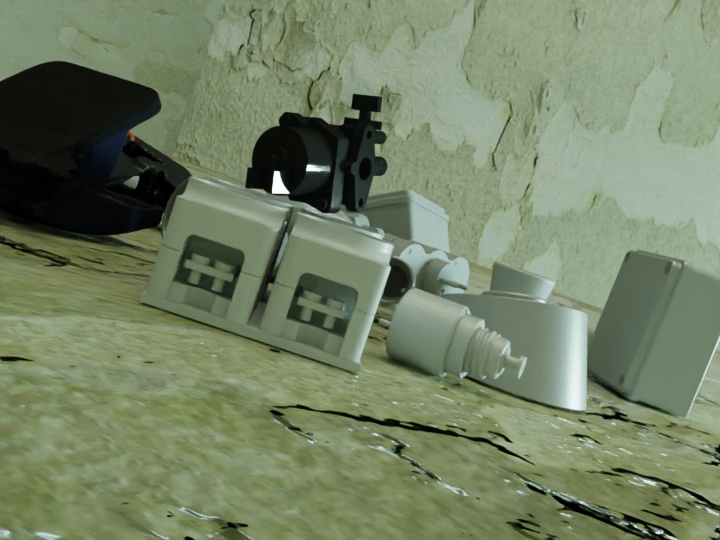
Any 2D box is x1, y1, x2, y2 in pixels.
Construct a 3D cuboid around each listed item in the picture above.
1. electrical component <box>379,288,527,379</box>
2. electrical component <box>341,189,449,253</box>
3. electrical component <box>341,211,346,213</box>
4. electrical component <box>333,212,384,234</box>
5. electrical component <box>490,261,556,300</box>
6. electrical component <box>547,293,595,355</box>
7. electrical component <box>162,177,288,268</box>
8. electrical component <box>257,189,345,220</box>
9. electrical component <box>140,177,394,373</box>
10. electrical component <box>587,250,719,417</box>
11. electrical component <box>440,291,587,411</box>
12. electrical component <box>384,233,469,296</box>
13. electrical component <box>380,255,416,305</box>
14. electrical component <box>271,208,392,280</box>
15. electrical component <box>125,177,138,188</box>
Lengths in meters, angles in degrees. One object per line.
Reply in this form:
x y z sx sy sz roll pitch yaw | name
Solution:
0.050 0.038 0.575 0.078 0.040 0.040 20 4 18 | electrical component
0.027 -0.040 1.140 0.109 0.056 0.109 -8 -12 24 | electrical component
-0.031 -0.032 1.058 0.058 0.057 0.078 21 4 30 | electrical component
-0.024 -0.026 0.980 0.078 0.058 0.057 0 1 18 | electrical component
0.102 0.031 0.736 0.044 0.065 0.044 19 4 -1 | electrical component
0.128 0.041 0.801 0.078 0.058 0.057 21 2 30 | electrical component
-0.093 -0.028 0.712 0.057 0.058 0.078 19 3 -40 | electrical component
-0.061 -0.034 0.931 0.095 0.059 0.054 20 4 21 | electrical component
-0.044 -0.005 0.583 0.105 0.060 0.186 19 4 -3 | electrical component
0.228 0.045 0.827 0.056 0.108 0.108 21 4 -7 | electrical component
0.090 0.047 0.651 0.099 0.064 0.099 8 -6 1 | electrical component
0.070 0.006 1.045 0.074 0.052 0.138 21 5 35 | electrical component
0.027 0.010 0.884 0.040 0.040 0.046 19 -2 9 | electrical component
-0.032 -0.012 0.799 0.095 0.053 0.059 15 5 -44 | electrical component
-0.225 -0.083 0.969 0.078 0.040 0.040 16 5 -33 | electrical component
